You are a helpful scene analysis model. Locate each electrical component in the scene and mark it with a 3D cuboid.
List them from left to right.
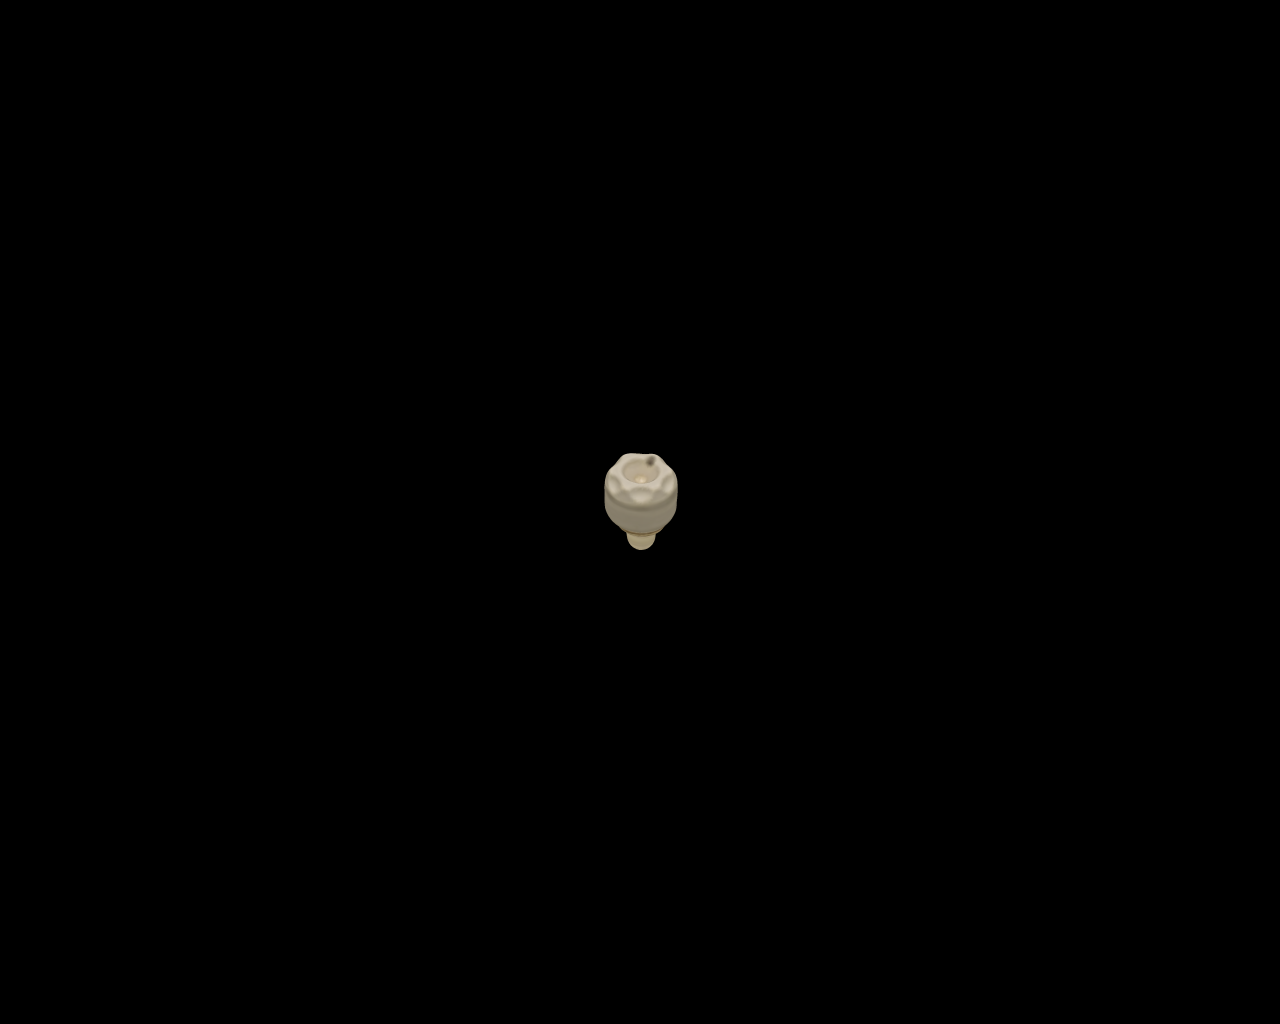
[{"bbox_3d":[0.001,-0.003,0.650,0.043,0.062,0.043,0,42,0],"label":"electrical component"}]
